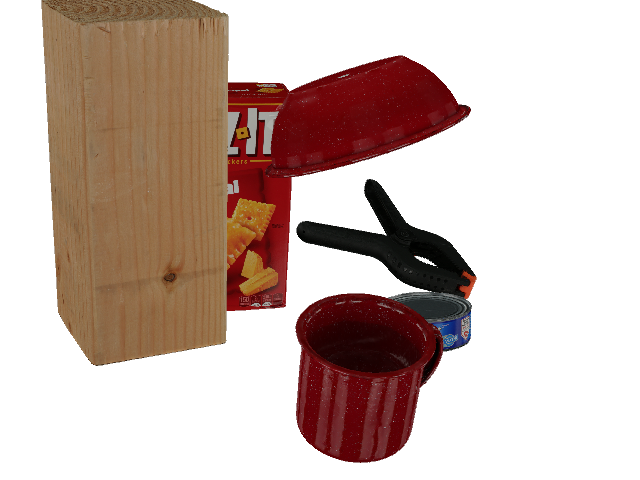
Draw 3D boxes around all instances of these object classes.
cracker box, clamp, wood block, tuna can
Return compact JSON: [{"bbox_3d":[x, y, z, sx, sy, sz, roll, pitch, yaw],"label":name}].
[{"bbox_3d":[-0.112,-0.038,1.009,0.164,0.214,0.072,-2,20,-13],"label":"cracker box"},{"bbox_3d":[0.085,0.008,1.264,0.210,0.036,0.164,37,41,26],"label":"clamp"},{"bbox_3d":[-0.113,-0.040,0.656,0.090,0.206,0.090,-8,23,-25],"label":"wood block"},{"bbox_3d":[0.099,0.076,1.000,0.086,0.034,0.086,-2,14,0],"label":"tuna can"}]

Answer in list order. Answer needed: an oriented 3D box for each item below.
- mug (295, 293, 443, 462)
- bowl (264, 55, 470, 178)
[{"bbox_3d":[0.036,0.092,0.729,0.117,0.081,0.093,-18,39,-34],"label":"mug"},{"bbox_3d":[0.027,-0.098,0.798,0.162,0.055,0.162,-18,12,4],"label":"bowl"}]
